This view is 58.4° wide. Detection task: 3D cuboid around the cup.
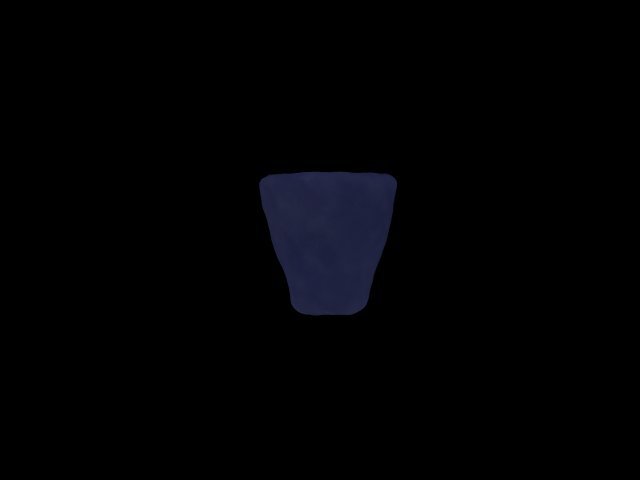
[{"bbox_3d":[0.004,0.001,0.400,0.092,0.095,0.117,-1,5,-7],"label":"cup"}]
